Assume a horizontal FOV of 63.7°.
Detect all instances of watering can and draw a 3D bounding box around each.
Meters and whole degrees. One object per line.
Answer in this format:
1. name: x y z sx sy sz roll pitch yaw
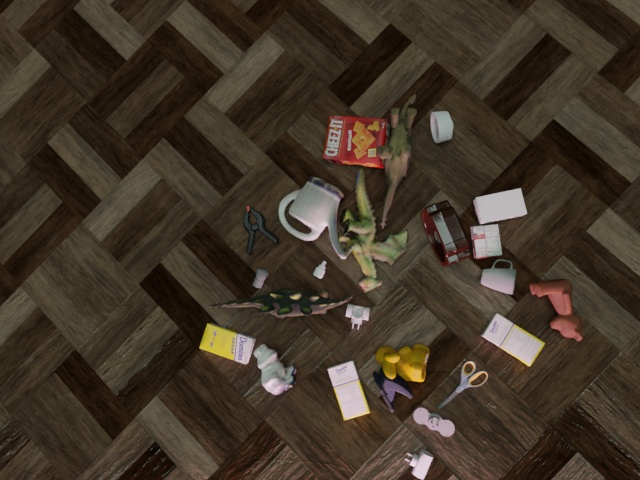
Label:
1. watering can: 0.005 -0.089 1.761 0.351 0.103 0.225 30 87 33

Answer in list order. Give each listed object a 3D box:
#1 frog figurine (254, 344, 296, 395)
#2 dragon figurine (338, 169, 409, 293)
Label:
1. frog figurine: -0.166 0.435 1.724 0.159 0.140 0.121 35 119 -9
2. dragon figurine: 0.189 -0.021 1.778 0.242 0.122 0.411 17 87 -9
